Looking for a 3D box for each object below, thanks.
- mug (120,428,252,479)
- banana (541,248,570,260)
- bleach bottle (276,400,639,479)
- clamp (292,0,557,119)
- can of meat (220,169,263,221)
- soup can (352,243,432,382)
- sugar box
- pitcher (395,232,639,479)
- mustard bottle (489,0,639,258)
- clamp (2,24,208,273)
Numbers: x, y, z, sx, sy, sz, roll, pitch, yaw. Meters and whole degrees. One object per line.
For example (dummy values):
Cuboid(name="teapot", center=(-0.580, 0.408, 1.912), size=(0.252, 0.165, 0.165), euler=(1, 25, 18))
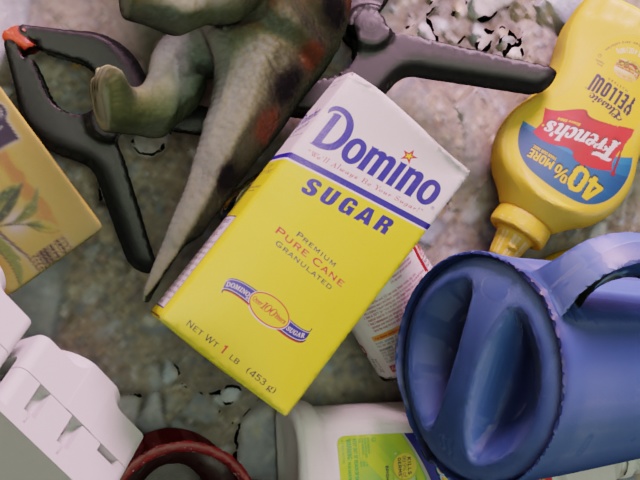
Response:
Cuboid(name="mug", center=(-0.077, 0.161, 0.657), size=(0.117, 0.082, 0.093), euler=(-5, 92, -13))
Cuboid(name="banana", center=(0.160, 0.046, 0.736), size=(0.197, 0.037, 0.069), euler=(-17, 95, -13))
Cuboid(name="bleach bottle", center=(0.100, 0.148, 0.711), size=(0.250, 0.068, 0.102), euler=(-3, 90, -16))
Cuboid(name="clamp", center=(0.032, -0.146, 0.698), size=(0.210, 0.036, 0.164), euler=(-18, 83, -6))
Cuboid(name="can of meat", center=(-0.011, -0.028, 0.669), size=(0.102, 0.084, 0.057), euler=(-38, 99, -11))
Cuboid(name="soup can", center=(0.042, 0.032, 0.692), size=(0.068, 0.069, 0.102), euler=(-33, 99, -11))
Cuboid(name="sugar box", center=(-0.004, 0.001, 0.603), size=(0.093, 0.048, 0.176), euler=(39, 83, -13))
Cuboid(name="pitcher", center=(0.181, 0.069, 0.650), size=(0.242, 0.149, 0.145), euler=(2, 90, -35))
Cuboid(name="mustard bottle", center=(0.172, -0.066, 0.726), size=(0.096, 0.058, 0.191), euler=(34, 84, -2))
Cuboid(name="clamp", center=(-0.119, -0.078, 0.665), size=(0.120, 0.039, 0.171), euler=(-41, 99, -11))
